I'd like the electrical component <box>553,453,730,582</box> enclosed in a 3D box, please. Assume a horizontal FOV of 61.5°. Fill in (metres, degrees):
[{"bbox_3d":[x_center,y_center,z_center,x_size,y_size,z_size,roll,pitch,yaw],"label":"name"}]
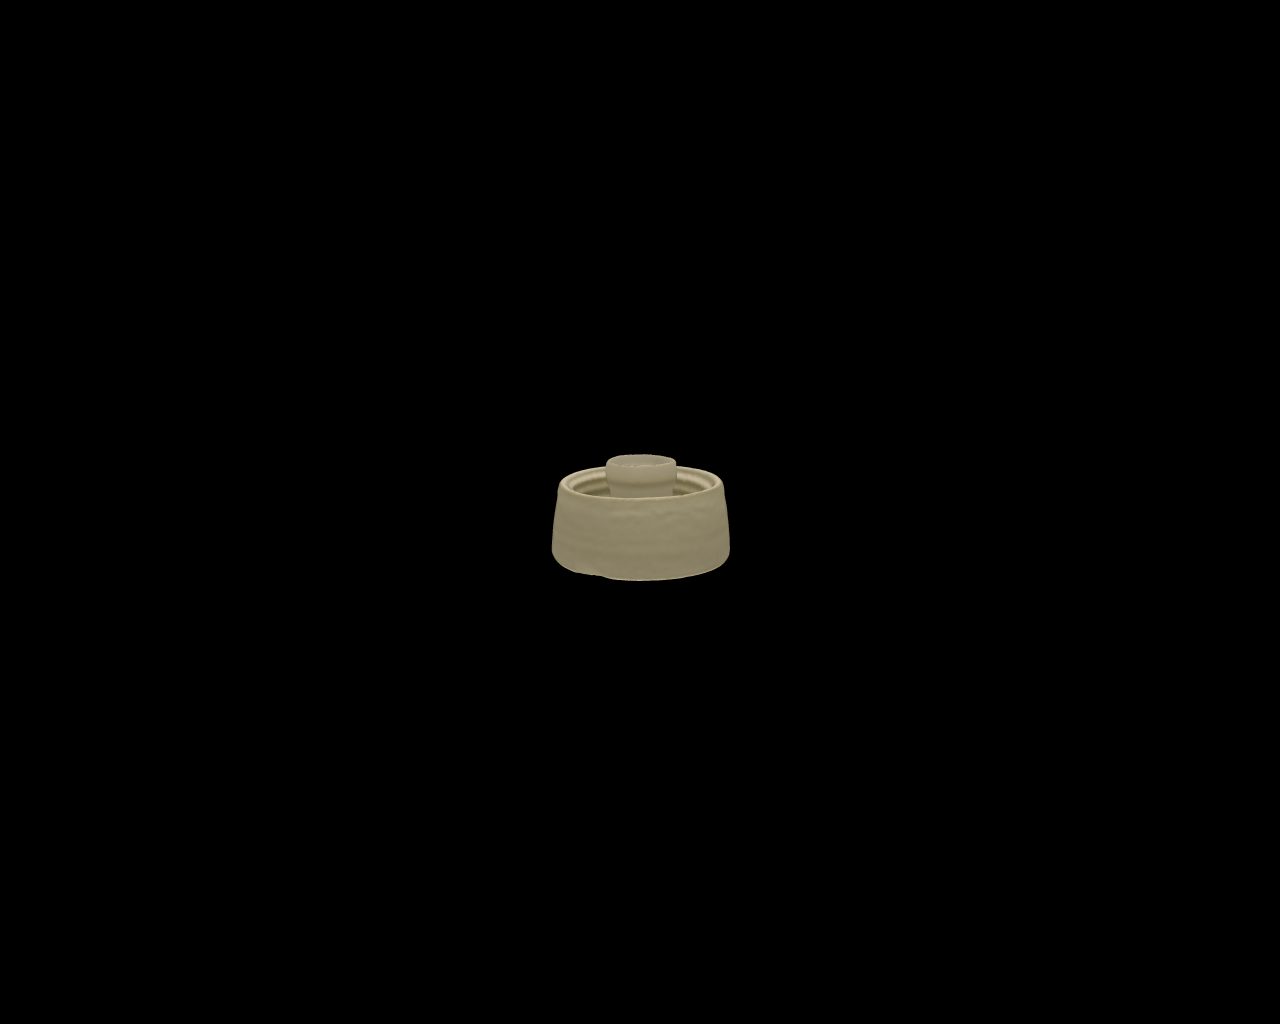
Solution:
[{"bbox_3d":[0.001,-0.003,0.650,0.108,0.060,0.108,0,14,0],"label":"electrical component"}]
